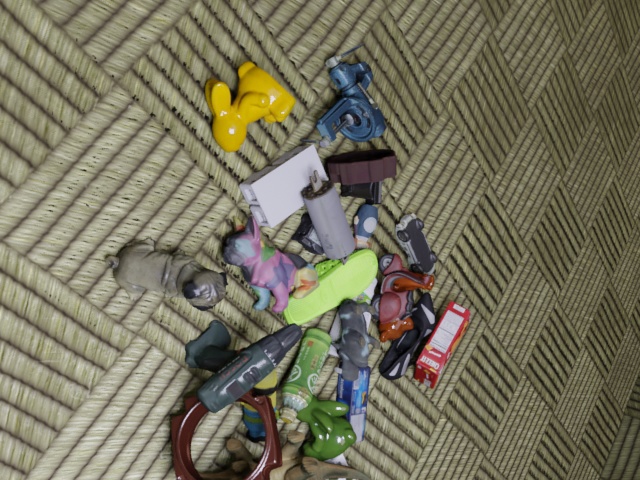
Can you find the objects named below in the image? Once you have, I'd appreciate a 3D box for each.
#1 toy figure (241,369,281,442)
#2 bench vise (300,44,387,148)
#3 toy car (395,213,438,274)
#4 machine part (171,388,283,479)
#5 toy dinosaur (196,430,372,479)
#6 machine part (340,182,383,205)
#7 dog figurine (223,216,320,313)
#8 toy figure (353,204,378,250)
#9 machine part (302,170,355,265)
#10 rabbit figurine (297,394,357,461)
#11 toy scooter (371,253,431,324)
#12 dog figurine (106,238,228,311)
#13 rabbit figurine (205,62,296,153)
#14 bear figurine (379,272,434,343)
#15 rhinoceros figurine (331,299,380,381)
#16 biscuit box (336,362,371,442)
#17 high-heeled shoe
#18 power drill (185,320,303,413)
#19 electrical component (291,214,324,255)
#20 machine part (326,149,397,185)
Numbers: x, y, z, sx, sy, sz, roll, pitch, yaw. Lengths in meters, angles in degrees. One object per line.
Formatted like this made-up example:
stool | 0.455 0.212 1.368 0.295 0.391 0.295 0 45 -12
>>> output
toy figure | -0.130 0.358 1.192 0.082 0.089 0.180 -5 97 -47
bench vise | 0.058 -0.305 1.244 0.240 0.129 0.223 -50 126 -33
toy car | 0.268 0.018 1.498 0.073 0.056 0.201 -37 116 -23
machine part | -0.185 0.399 1.063 0.201 0.201 0.087 -13 151 -1
toy dinosaur | -0.074 0.526 1.199 0.471 0.105 0.198 7 123 -17
machine part | 0.110 -0.127 1.362 0.139 0.039 0.084 4 98 -41
dog figurine | -0.110 0.039 1.161 0.191 0.109 0.219 -31 111 -32
toy figure | 0.105 -0.013 1.362 0.064 0.058 0.154 16 86 -1
machine part | 0.021 -0.043 1.201 0.079 0.079 0.242 -39 125 -29
rabbit figurine | -0.005 0.432 1.271 0.170 0.159 0.121 48 52 -10
toy scooter | 0.205 0.128 1.352 0.075 0.135 0.183 18 81 -68
dog figurine | -0.277 0.065 0.971 0.172 0.191 0.121 1 95 -38
rabbit figurine | -0.157 -0.261 1.084 0.162 0.122 0.173 38 91 -33
bear figurine | 0.227 0.181 1.439 0.120 0.132 0.195 23 73 -66
rhinoceros figurine | 0.075 0.233 1.258 0.073 0.112 0.190 9 78 -51
biscuit box | 0.081 0.417 1.390 0.059 0.063 0.202 3 93 -39
high-heeled shoe | 0.233 0.263 1.478 0.145 0.086 0.248 3 100 -41
power drill | -0.166 0.228 1.074 0.232 0.208 0.085 -42 126 -25
electrical component | -0.003 -0.004 1.278 0.119 0.048 0.075 32 76 -38
machine part | 0.098 -0.171 1.259 0.179 0.180 0.056 -19 111 -36
